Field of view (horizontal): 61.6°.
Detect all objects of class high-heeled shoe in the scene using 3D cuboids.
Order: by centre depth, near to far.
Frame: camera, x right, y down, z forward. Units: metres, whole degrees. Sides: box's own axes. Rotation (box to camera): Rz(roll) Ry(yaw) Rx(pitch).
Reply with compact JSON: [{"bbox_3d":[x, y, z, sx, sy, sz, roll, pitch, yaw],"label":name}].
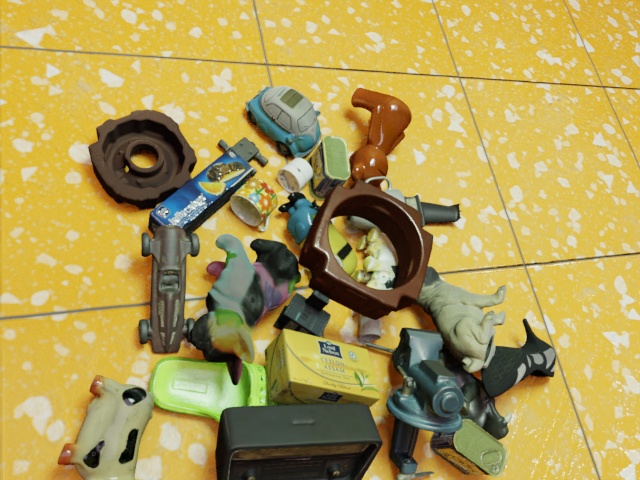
[{"bbox_3d":[0.369,0.251,0.987,0.249,0.086,0.145,-36,108,-42],"label":"high-heeled shoe"}]

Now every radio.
[{"bbox_3d":[-0.037,0.309,0.789,0.229,0.131,0.073,6,34,-19],"label":"radio"}]

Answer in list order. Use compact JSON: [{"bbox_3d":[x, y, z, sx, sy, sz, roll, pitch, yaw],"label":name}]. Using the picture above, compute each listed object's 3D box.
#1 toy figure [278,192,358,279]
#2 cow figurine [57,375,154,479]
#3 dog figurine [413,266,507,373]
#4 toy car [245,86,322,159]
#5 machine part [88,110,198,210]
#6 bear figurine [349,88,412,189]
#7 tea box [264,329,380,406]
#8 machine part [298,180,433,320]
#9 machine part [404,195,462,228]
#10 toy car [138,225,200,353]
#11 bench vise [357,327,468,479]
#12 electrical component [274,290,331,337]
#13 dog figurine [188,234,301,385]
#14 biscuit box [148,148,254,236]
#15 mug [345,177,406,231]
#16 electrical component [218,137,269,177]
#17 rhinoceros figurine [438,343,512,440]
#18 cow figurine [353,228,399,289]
[{"bbox_3d":[0.000,-0.005,0.981,0.089,0.082,0.180,-25,76,-27],"label":"toy figure"},{"bbox_3d":[-0.285,0.296,0.737,0.127,0.085,0.195,17,61,-7],"label":"cow figurine"},{"bbox_3d":[0.220,0.139,0.962,0.191,0.121,0.172,12,39,27],"label":"dog figurine"},{"bbox_3d":[-0.062,-0.247,1.053,0.161,0.103,0.109,42,58,-1],"label":"toy car"},{"bbox_3d":[-0.307,-0.139,0.936,0.179,0.056,0.179,8,66,-18],"label":"machine part"},{"bbox_3d":[0.105,-0.197,1.104,0.120,0.132,0.195,28,88,-46],"label":"bear figurine"},{"bbox_3d":[0.003,0.213,0.853,0.169,0.068,0.098,18,39,-29],"label":"tea box"},{"bbox_3d":[0.078,0.017,0.907,0.201,0.087,0.201,27,60,-9],"label":"machine part"},{"bbox_3d":[0.229,-0.058,1.119,0.139,0.039,0.084,-1,59,-19],"label":"machine part"},{"bbox_3d":[-0.238,0.077,0.843,0.089,0.053,0.202,3,86,-23],"label":"toy car"},{"bbox_3d":[0.151,0.272,0.881,0.129,0.224,0.240,8,96,-24],"label":"bench vise"},{"bbox_3d":[-0.023,0.127,0.890,0.075,0.119,0.048,35,59,-7],"label":"electrical component"},{"bbox_3d":[-0.109,0.110,0.841,0.191,0.108,0.219,9,49,-27],"label":"dog figurine"},{"bbox_3d":[-0.207,-0.074,0.942,0.059,0.063,0.203,42,59,2],"label":"biscuit box"},{"bbox_3d":[0.104,-0.066,1.040,0.107,0.081,0.109,-8,102,-16],"label":"mug"},{"bbox_3d":[-0.148,-0.166,1.028,0.094,0.021,0.063,41,59,1],"label":"electrical component"},{"bbox_3d":[0.261,0.275,0.965,0.112,0.073,0.190,-22,72,-42],"label":"rhinoceros figurine"},{"bbox_3d":[0.115,0.065,0.995,0.098,0.068,0.167,23,52,-18],"label":"cow figurine"}]
